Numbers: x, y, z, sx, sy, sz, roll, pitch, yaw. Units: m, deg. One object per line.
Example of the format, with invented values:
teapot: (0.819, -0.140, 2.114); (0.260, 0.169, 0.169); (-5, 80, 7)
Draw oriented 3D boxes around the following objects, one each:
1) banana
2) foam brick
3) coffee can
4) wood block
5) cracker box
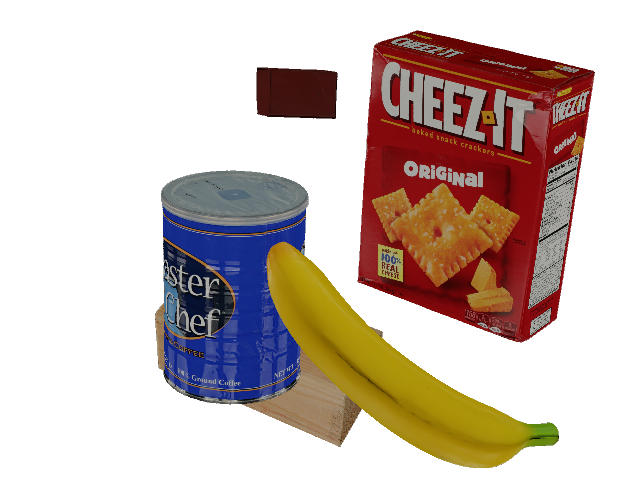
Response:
banana: (0.033, 0.067, 0.586); (0.198, 0.037, 0.069); (36, 22, 18)
foam brick: (-0.026, -0.159, 1.156); (0.078, 0.051, 0.053); (0, 11, -18)
coffee can: (-0.062, 0.031, 0.766); (0.103, 0.140, 0.103); (2, 21, -1)
wood block: (-0.052, 0.110, 1.066); (0.206, 0.090, 0.090); (21, 47, 17)
cracker box: (0.116, -0.044, 0.855); (0.164, 0.214, 0.071); (21, 31, 34)
